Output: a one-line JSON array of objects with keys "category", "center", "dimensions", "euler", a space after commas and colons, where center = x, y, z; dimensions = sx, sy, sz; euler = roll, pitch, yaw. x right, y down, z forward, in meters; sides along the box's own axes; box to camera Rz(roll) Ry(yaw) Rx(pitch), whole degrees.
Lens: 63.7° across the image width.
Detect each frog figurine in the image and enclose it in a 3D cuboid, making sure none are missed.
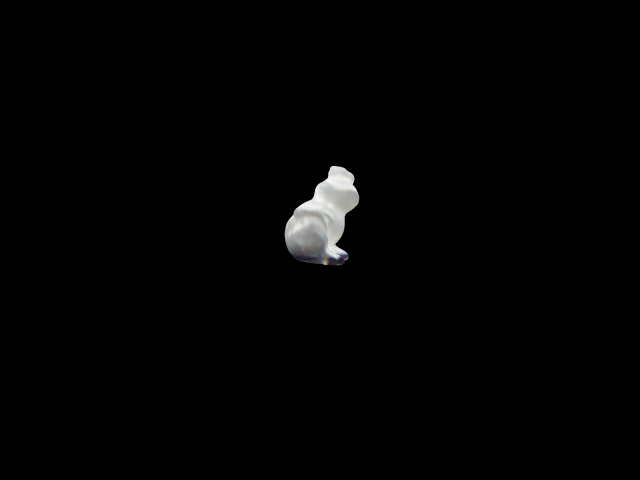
[{"category": "frog figurine", "center": [0.003, -0.043, 0.850], "dimensions": [0.122, 0.159, 0.137], "euler": [1, 1, 28]}]
